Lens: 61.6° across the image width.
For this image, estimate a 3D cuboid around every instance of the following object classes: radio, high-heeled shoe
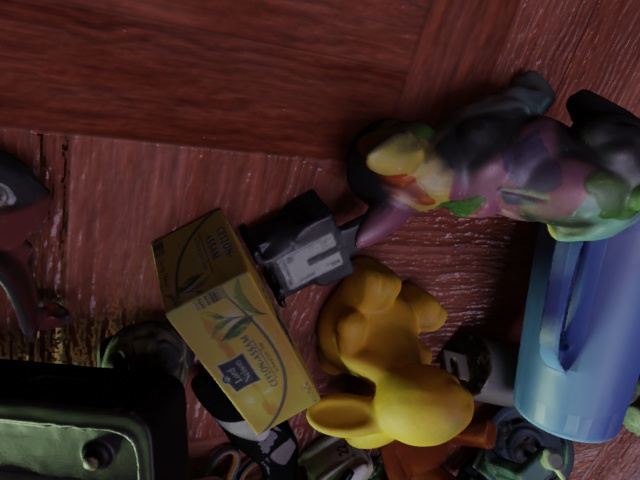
[{"bbox_3d":[-0.212,0.158,0.381,0.230,0.073,0.131,4,97,3],"label":"radio"},{"bbox_3d":[-0.069,0.248,0.542,0.248,0.086,0.145,42,80,-20],"label":"high-heeled shoe"}]

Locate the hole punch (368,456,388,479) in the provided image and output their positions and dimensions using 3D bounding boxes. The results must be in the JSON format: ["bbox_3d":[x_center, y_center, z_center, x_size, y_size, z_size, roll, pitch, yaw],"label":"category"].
[{"bbox_3d":[0.059,0.348,0.688,0.092,0.116,0.142,14,115,-40],"label":"hole punch"}]

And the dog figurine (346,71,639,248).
[{"bbox_3d":[0.129,-0.049,0.421,0.219,0.192,0.108,-22,136,-30],"label":"dog figurine"}]

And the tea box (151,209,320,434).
[{"bbox_3d":[-0.068,0.071,0.453,0.068,0.098,0.169,-27,130,-6],"label":"tea box"}]

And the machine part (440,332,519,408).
[{"bbox_3d":[0.232,0.167,0.669,0.243,0.079,0.079,20,111,-33],"label":"machine part"}]

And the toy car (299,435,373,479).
[{"bbox_3d":[-0.027,0.308,0.642,0.202,0.074,0.056,-37,132,1],"label":"toy car"}]

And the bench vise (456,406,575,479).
[{"bbox_3d":[0.254,0.303,0.713,0.224,0.129,0.240,-35,163,-9],"label":"bench vise"}]

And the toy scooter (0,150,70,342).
[{"bbox_3d":[-0.250,0.033,0.358,0.184,0.075,0.135,-29,128,-10],"label":"toy scooter"}]

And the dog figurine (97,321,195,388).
[{"bbox_3d":[-0.188,0.164,0.477,0.172,0.121,0.190,-5,96,4],"label":"dog figurine"}]

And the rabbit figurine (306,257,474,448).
[{"bbox_3d":[0.061,0.121,0.498,0.162,0.173,0.121,-45,132,2],"label":"rabbit figurine"}]

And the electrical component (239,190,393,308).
[{"bbox_3d":[-0.001,-0.001,0.466,0.119,0.048,0.074,-30,129,-5],"label":"electrical component"}]

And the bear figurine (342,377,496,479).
[{"bbox_3d":[0.110,0.214,0.616,0.120,0.132,0.195,-60,139,-26],"label":"bear figurine"}]

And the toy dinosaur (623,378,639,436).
[{"bbox_3d":[0.470,0.122,0.732,0.192,0.131,0.404,-9,121,-35],"label":"toy dinosaur"}]
